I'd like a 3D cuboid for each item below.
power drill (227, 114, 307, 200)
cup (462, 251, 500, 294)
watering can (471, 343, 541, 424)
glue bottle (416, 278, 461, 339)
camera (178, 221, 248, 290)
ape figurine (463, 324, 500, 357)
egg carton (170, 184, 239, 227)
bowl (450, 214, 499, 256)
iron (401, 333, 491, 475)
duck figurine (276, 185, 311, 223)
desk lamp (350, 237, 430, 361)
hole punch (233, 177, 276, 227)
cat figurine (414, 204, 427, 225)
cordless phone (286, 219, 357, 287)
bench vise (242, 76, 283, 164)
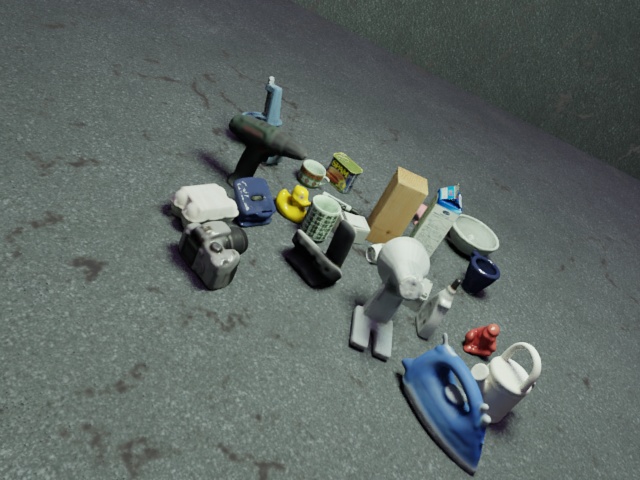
[{"bbox_3d":[-0.154,-0.211,1.485,0.229,0.208,0.076,38,35,14],"label":"power drill"},{"bbox_3d":[0.440,0.096,1.620,0.092,0.095,0.117,9,39,-27],"label":"cup"},{"bbox_3d":[0.398,0.302,1.233,0.173,0.194,0.100,-7,48,-41],"label":"watering can"},{"bbox_3d":[0.285,0.155,1.361,0.037,0.173,0.078,22,34,-10],"label":"glue bottle"},{"bbox_3d":[-0.212,0.015,1.244,0.137,0.100,0.143,-14,53,-46],"label":"camera"},{"bbox_3d":[0.405,0.241,1.409,0.077,0.092,0.076,44,37,21],"label":"ape figurine"},{"bbox_3d":[-0.272,-0.079,1.351,0.151,0.069,0.107,-14,53,-46],"label":"egg carton"},{"bbox_3d":[0.467,-0.001,1.784,0.168,0.074,0.167,20,35,-14],"label":"bowl"},{"bbox_3d":[0.278,0.323,1.165,0.119,0.141,0.257,1,43,-35],"label":"iron"},{"bbox_3d":[-0.065,-0.108,1.524,0.104,0.086,0.078,44,37,21],"label":"duck figurine"},{"bbox_3d":[0.165,0.121,1.281,0.118,0.213,0.203,24,34,-8],"label":"desk lamp"},{"bbox_3d":[-0.166,-0.096,1.431,0.109,0.091,0.101,-11,50,-44],"label":"hole punch"},{"bbox_3d":[0.305,-0.121,1.784,0.127,0.117,0.067,40,35,15],"label":"cat figurine"},{"bbox_3d":[0.012,0.005,1.346,0.147,0.185,0.094,43,36,20],"label":"cordless phone"},{"bbox_3d":[-0.135,-0.345,1.662,0.207,0.219,0.122,36,34,10],"label":"bench vise"}]
